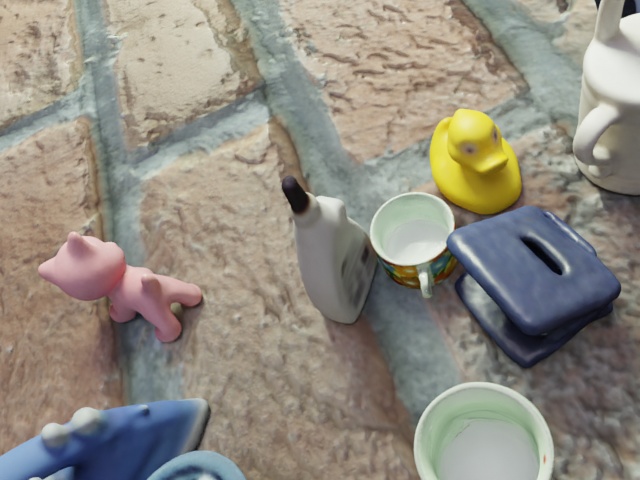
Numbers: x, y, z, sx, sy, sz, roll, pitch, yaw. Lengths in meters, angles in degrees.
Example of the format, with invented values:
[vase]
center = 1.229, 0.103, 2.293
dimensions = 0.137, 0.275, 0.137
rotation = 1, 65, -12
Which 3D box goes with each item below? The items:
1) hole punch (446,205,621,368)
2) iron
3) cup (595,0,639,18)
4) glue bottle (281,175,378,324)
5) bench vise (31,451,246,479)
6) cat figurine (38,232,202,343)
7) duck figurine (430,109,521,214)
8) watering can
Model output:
[hole punch]
center = 0.162, 0.024, 0.441
dimensions = 0.101, 0.091, 0.108
rotation = -34, 55, -3
[iron]
center = -0.215, 0.197, 0.439
dimensions = 0.258, 0.142, 0.118
rotation = -43, 55, -9
[cup]
center = 0.301, -0.217, 0.537
dimensions = 0.091, 0.095, 0.118
rotation = 3, 61, 21
[glue bottle]
center = 0.004, 0.002, 0.461
dimensions = 0.037, 0.173, 0.078
rotation = 12, 65, 26
[bench vise]
center = -0.064, 0.193, 0.339
dimensions = 0.206, 0.220, 0.121
rotation = 7, 62, 23
[cat figurine]
center = -0.196, 0.036, 0.545
dimensions = 0.127, 0.118, 0.067
rotation = 12, 65, 26
[duck figurine]
center = 0.137, -0.084, 0.519
dimensions = 0.077, 0.086, 0.104
rotation = -30, 55, 1
[watering can]
center = 0.258, -0.135, 0.440
dimensions = 0.100, 0.194, 0.173
rotation = 17, 67, 28
